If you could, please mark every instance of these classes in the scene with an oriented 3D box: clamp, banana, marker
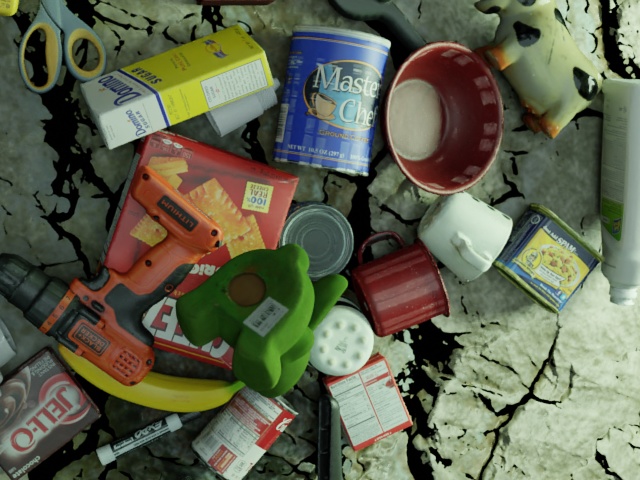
[{"bbox_3d":[0.007,0.281,1.163,0.164,0.036,0.210,-49,120,-16],"label":"clamp"},{"bbox_3d":[-0.176,0.145,1.114,0.197,0.037,0.070,11,120,-6],"label":"banana"},{"bbox_3d":[0.067,-0.256,1.136,0.171,0.039,0.120,7,89,-11],"label":"clamp"},{"bbox_3d":[-0.179,0.205,1.138,0.121,0.020,0.020,-25,101,-10],"label":"marker"}]

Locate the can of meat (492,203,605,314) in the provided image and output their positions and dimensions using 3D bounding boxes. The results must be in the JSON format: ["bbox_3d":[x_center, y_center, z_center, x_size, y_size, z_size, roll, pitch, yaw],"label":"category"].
[{"bbox_3d":[0.253,0.022,1.201,0.102,0.057,0.084,39,89,-14],"label":"can of meat"}]

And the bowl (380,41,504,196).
[{"bbox_3d":[0.119,-0.129,1.140,0.161,0.055,0.162,-3,96,-33],"label":"bowl"}]

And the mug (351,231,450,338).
[{"bbox_3d":[0.080,0.044,1.153,0.081,0.093,0.117,-21,70,-6],"label":"mug"}]

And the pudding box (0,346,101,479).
[{"bbox_3d":[-0.297,0.178,1.097,0.113,0.039,0.090,-37,104,-7],"label":"pudding box"}]

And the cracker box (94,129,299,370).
[{"bbox_3d":[-0.134,0.008,1.099,0.164,0.072,0.214,19,92,-14],"label":"cracker box"}]

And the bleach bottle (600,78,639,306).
[{"bbox_3d":[0.350,-0.053,1.204,0.068,0.102,0.251,1,102,-6],"label":"bleach bottle"}]

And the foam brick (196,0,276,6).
[{"bbox_3d":[-0.087,-0.268,1.090,0.078,0.053,0.051,-3,97,-14],"label":"foam brick"}]

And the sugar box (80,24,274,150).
[{"bbox_3d":[-0.144,-0.156,1.065,0.176,0.093,0.048,-21,124,-12],"label":"sugar box"}]

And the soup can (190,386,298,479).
[{"bbox_3d":[-0.081,0.201,1.135,0.068,0.068,0.102,42,86,-14],"label":"soup can"}]

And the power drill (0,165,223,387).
[{"bbox_3d":[-0.198,0.022,1.024,0.184,0.057,0.187,39,92,-14],"label":"power drill"}]

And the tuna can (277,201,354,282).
[{"bbox_3d":[-0.008,0.001,1.148,0.086,0.034,0.086,-1,97,-13],"label":"tuna can"}]

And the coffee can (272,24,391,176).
[{"bbox_3d":[0.011,-0.143,1.101,0.102,0.103,0.140,8,94,-14],"label":"coffee can"}]

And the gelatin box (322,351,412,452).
[{"bbox_3d":[0.052,0.179,1.185,0.073,0.030,0.089,-24,101,-8],"label":"gelatin box"}]

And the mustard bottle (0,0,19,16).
[{"bbox_3d":[-0.384,-0.273,1.016,0.191,0.058,0.096,4,94,-14],"label":"mustard bottle"}]

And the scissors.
[{"bbox_3d":[-0.254,-0.245,1.072,0.096,0.016,0.202,9,94,-15],"label":"scissors"}]
